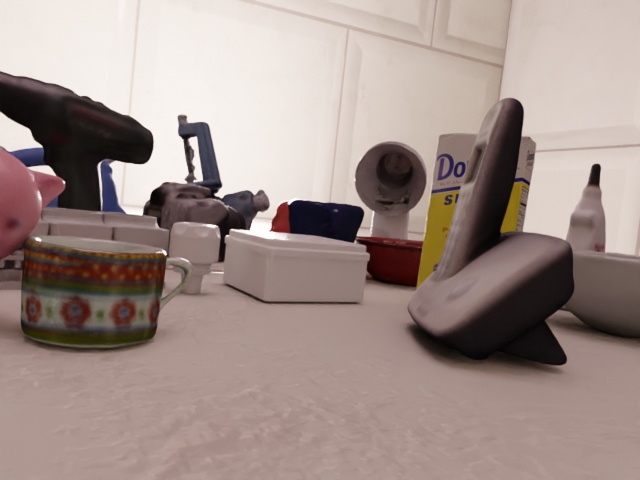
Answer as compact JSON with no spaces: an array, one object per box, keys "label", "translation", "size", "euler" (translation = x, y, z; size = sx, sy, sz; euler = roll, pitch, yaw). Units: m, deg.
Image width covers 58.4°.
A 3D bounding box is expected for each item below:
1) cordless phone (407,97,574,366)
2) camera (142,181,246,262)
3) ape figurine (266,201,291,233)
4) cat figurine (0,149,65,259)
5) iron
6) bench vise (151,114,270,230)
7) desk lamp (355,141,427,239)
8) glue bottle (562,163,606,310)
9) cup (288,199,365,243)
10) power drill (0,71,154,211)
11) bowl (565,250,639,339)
[{"label":"cordless phone","translation":[0.123,-0.015,0.406],"size":[0.094,0.185,0.147],"euler":[6,3,-4]},{"label":"camera","translation":[-0.164,-0.027,0.808],"size":[0.137,0.101,0.142],"euler":[3,5,-44]},{"label":"ape figurine","translation":[-0.044,-0.007,0.777],"size":[0.078,0.092,0.076],"euler":[5,4,-18]},{"label":"cat figurine","translation":[-0.211,-0.011,0.310],"size":[0.128,0.118,0.067],"euler":[5,4,-20]},{"label":"iron","translation":[-0.424,-0.078,0.863],"size":[0.259,0.141,0.118],"euler":[4,4,-38]},{"label":"bench vise","translation":[-0.187,-0.099,0.978],"size":[0.207,0.220,0.121],"euler":[6,3,-8]},{"label":"desk lamp","translation":[0.125,-0.064,1.017],"size":[0.117,0.213,0.203],"euler":[7,3,10]},{"label":"glue bottle","translation":[0.313,-0.004,0.674],"size":[0.037,0.173,0.078],"euler":[9,4,39]},{"label":"cup","translation":[0.006,0.002,0.676],"size":[0.092,0.095,0.117],"euler":[5,3,-12]},{"label":"power drill","translation":[-0.331,-0.094,0.728],"size":[0.230,0.208,0.075],"euler":[4,4,-37]},{"label":"bowl","translation":[0.293,0.051,0.541],"size":[0.167,0.075,0.167],"euler":[6,3,0]}]
